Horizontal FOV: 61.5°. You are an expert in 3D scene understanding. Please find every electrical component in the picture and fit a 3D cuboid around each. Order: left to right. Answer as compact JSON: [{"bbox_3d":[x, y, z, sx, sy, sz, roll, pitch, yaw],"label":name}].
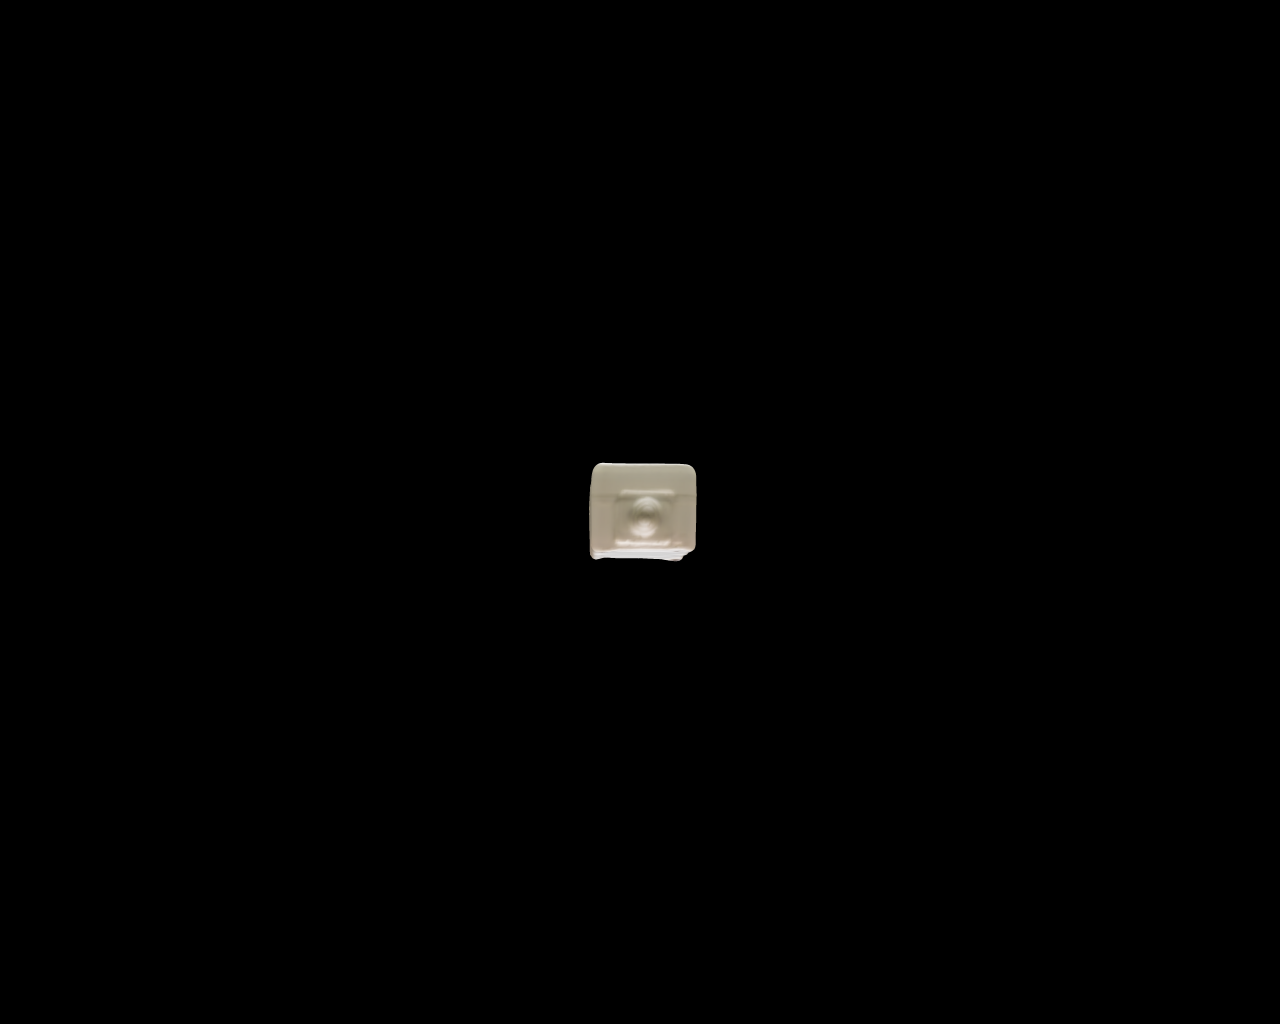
[{"bbox_3d":[0.001,-0.003,0.650,0.062,0.061,0.096,0,-7,-4],"label":"electrical component"}]
